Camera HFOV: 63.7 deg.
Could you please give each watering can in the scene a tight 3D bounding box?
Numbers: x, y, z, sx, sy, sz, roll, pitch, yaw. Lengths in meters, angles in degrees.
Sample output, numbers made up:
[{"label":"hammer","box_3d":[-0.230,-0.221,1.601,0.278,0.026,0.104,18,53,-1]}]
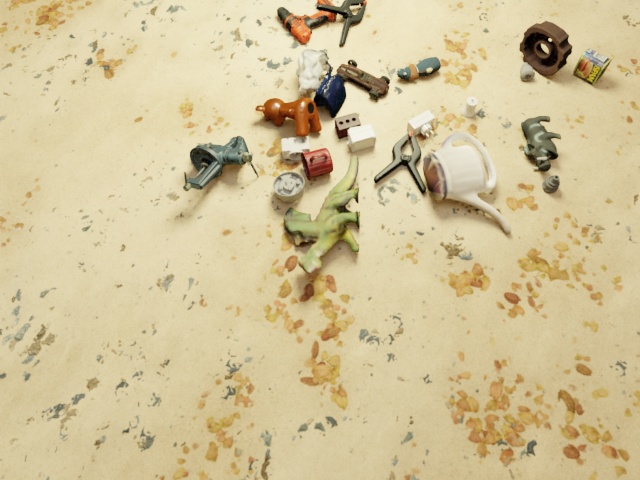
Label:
[{"label":"watering can","box_3d":[0.439,-0.168,1.556,0.225,0.102,0.352,-11,72,-10]}]

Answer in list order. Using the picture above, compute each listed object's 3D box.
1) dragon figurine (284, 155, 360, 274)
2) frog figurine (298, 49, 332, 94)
[{"label":"dragon figurine","box_3d":[0.005,-0.078,1.550,0.242,0.119,0.420,-4,57,10]},{"label":"frog figurine","box_3d":[-0.040,-0.562,1.747,0.123,0.136,0.161,34,77,1]}]
